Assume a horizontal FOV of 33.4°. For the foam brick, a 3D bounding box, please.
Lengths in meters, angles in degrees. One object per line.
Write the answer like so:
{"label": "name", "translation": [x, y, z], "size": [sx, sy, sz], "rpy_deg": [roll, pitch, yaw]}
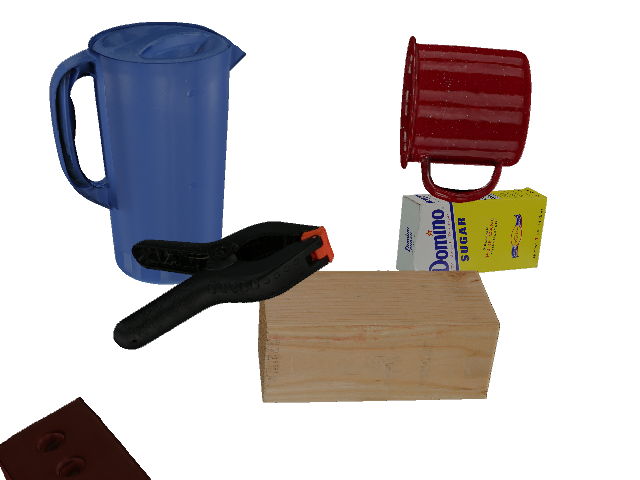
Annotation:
{"label": "foam brick", "translation": [-0.117, 0.128, 0.528], "size": [0.052, 0.051, 0.078], "rpy_deg": [-30, 42, -25]}

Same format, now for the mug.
{"label": "mug", "translation": [0.100, -0.083, 0.745], "size": [0.081, 0.117, 0.093], "rpy_deg": [3, -17, 0]}

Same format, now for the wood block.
{"label": "wood block", "translation": [0.048, 0.088, 0.983], "size": [0.206, 0.090, 0.091], "rpy_deg": [0, 31, -7]}

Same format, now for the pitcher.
{"label": "pitcher", "translation": [-0.162, -0.082, 1.038], "size": [0.149, 0.243, 0.144], "rpy_deg": [10, 28, 15]}

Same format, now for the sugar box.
{"label": "sugar box", "translation": [0.178, -0.009, 1.253], "size": [0.176, 0.093, 0.048], "rpy_deg": [-6, 21, -26]}

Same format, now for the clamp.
{"label": "clamp", "translation": [-0.077, 0.029, 0.802], "size": [0.172, 0.039, 0.120], "rpy_deg": [-11, 40, 17]}
